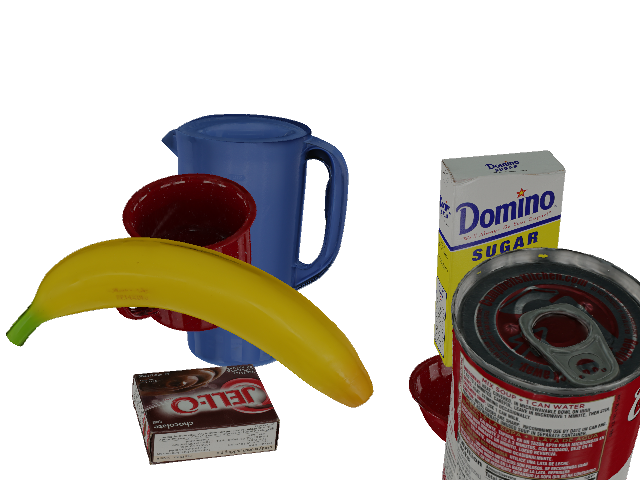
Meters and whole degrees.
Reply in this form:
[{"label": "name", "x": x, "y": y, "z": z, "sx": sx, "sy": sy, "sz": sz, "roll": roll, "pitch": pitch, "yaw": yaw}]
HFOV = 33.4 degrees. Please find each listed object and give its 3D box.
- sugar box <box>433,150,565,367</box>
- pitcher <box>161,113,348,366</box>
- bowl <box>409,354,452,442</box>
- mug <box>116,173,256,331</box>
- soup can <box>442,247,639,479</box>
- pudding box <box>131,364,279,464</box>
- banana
[{"label": "sugar box", "x": 0.145, "y": 0.017, "z": 0.877, "sx": 0.093, "sy": 0.176, "sz": 0.048, "roll": -6, "pitch": 30, "yaw": -8}, {"label": "pitcher", "x": -0.069, "y": 0.000, "z": 1.066, "sx": 0.144, "sy": 0.243, "sz": 0.149, "roll": -9, "pitch": 21, "yaw": -31}, {"label": "bowl", "x": 0.169, "y": 0.175, "z": 1.094, "sx": 0.162, "sy": 0.055, "sz": 0.162, "roll": 2, "pitch": 24, "yaw": -1}, {"label": "mug", "x": -0.099, "y": 0.016, "z": 0.759, "sx": 0.093, "sy": 0.081, "sz": 0.117, "roll": 29, "pitch": 46, "yaw": 31}, {"label": "soup can", "x": 0.078, "y": 0.063, "z": 0.378, "sx": 0.068, "sy": 0.102, "sz": 0.068, "roll": -1, "pitch": 39, "yaw": 1}, {"label": "pudding box", "x": -0.101, "y": 0.149, "z": 0.924, "sx": 0.113, "sy": 0.039, "sz": 0.090, "roll": -5, "pitch": 26, "yaw": -18}, {"label": "banana", "x": -0.065, "y": 0.037, "z": 0.569, "sx": 0.198, "sy": 0.070, "sz": 0.037, "roll": 10, "pitch": 12, "yaw": 3}]
